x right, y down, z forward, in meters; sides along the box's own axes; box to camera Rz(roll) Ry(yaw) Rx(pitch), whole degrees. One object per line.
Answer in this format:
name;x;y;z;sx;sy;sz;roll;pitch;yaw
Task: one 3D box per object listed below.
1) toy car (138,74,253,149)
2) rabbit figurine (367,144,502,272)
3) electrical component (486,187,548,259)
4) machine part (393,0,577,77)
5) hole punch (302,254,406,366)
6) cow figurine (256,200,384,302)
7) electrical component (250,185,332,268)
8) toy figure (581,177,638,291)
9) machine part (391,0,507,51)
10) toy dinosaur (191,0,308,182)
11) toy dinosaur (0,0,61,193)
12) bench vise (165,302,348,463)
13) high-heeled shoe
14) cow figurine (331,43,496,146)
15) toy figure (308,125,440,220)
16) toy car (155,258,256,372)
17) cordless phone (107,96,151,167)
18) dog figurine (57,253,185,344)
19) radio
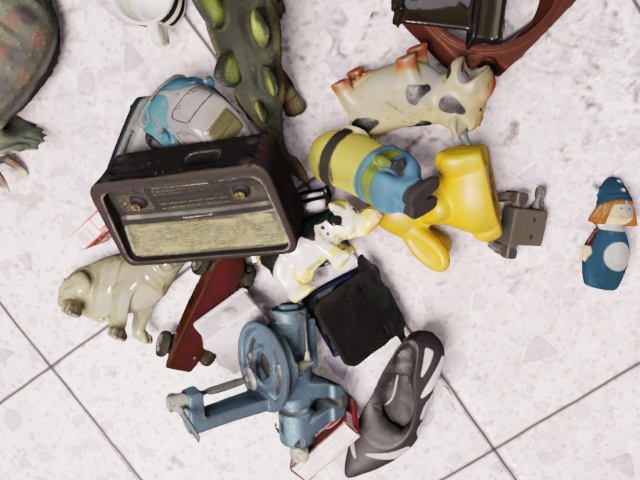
toy car;-0.141;-0.135;0.679;0.161;0.103;0.109;42;74;-21
rabbit figurine;0.153;-0.045;0.735;0.173;0.122;0.162;-8;109;19
electrical component;0.273;-0.025;0.752;0.078;0.045;0.102;-4;103;-25
machine part;0.209;-0.327;0.683;0.201;0.087;0.201;44;99;-6
hole punch;0.046;0.105;0.774;0.116;0.092;0.142;-31;94;-19
cow figurine;0.000;-0.003;0.704;0.167;0.068;0.098;-43;85;7
electrical component;-0.039;-0.009;0.765;0.134;0.058;0.114;-14;96;5
toy figure;0.401;-0.009;0.740;0.064;0.058;0.154;0;100;-36
machine part;0.152;-0.272;0.634;0.139;0.039;0.084;8;105;1
toy dinosaur;-0.098;-0.290;0.651;0.105;0.198;0.470;-19;100;3
toy dinosaur;-0.426;-0.251;0.724;0.192;0.131;0.404;27;96;-14
bench vise;-0.081;0.201;0.700;0.240;0.129;0.223;-8;109;-37
high-heeled shoe;0.094;0.236;0.751;0.086;0.145;0.248;34;88;32
cow figurine;0.125;-0.178;0.686;0.195;0.085;0.127;-8;122;34
toy figure;0.061;-0.087;0.673;0.180;0.089;0.082;39;129;38
toy car;-0.170;0.101;0.787;0.089;0.053;0.202;19;104;-34
cordless phone;-0.189;-0.101;0.746;0.184;0.089;0.146;20;84;-16
dog figurine;-0.276;0.034;0.779;0.172;0.121;0.190;24;81;5
radio;-0.145;-0.045;0.648;0.230;0.073;0.130;-6;130;11
